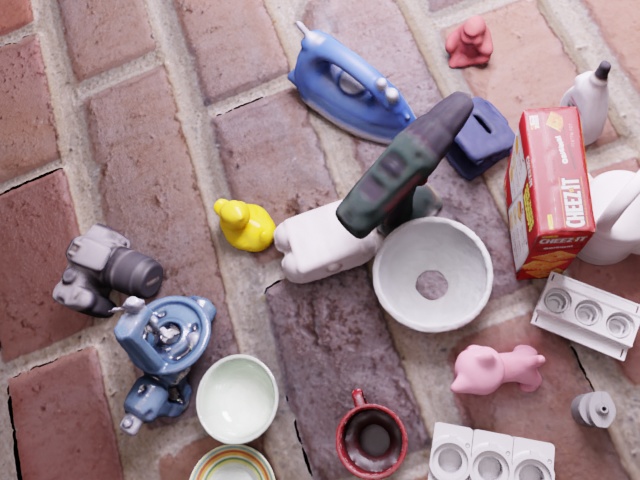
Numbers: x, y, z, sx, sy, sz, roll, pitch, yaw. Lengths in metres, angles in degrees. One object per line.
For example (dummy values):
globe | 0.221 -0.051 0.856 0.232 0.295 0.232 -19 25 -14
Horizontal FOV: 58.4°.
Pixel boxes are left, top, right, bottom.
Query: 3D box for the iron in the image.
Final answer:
iron | 0.061 -0.248 0.906 0.257 0.142 0.119 37 83 19

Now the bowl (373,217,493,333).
bowl | 0.161 0.055 0.826 0.167 0.075 0.167 -3 72 10

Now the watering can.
watering can | 0.397 -0.036 0.746 0.172 0.194 0.101 23 78 17

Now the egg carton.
egg carton | 0.008 0.003 0.874 0.150 0.069 0.107 -21 70 4

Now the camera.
camera | -0.331 0.057 0.906 0.136 0.101 0.143 19 77 16

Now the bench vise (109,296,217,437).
bench vise | -0.220 0.164 0.787 0.121 0.220 0.207 0 73 11

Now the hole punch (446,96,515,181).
hole punch | 0.237 -0.166 0.873 0.101 0.091 0.108 -33 69 -1

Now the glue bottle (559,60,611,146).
glue bottle | 0.382 -0.202 0.813 0.037 0.173 0.078 -24 69 3

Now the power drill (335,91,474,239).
power drill | 0.123 -0.082 0.805 0.230 0.209 0.075 -44 70 -5

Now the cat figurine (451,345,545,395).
cat figurine | 0.231 0.169 0.753 0.127 0.118 0.067 -10 71 8

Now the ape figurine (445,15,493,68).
ape figurine | 0.244 -0.325 0.922 0.077 0.092 0.076 38 83 19

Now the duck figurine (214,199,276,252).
duck figurine | -0.122 -0.030 0.901 0.104 0.086 0.077 32 81 18
